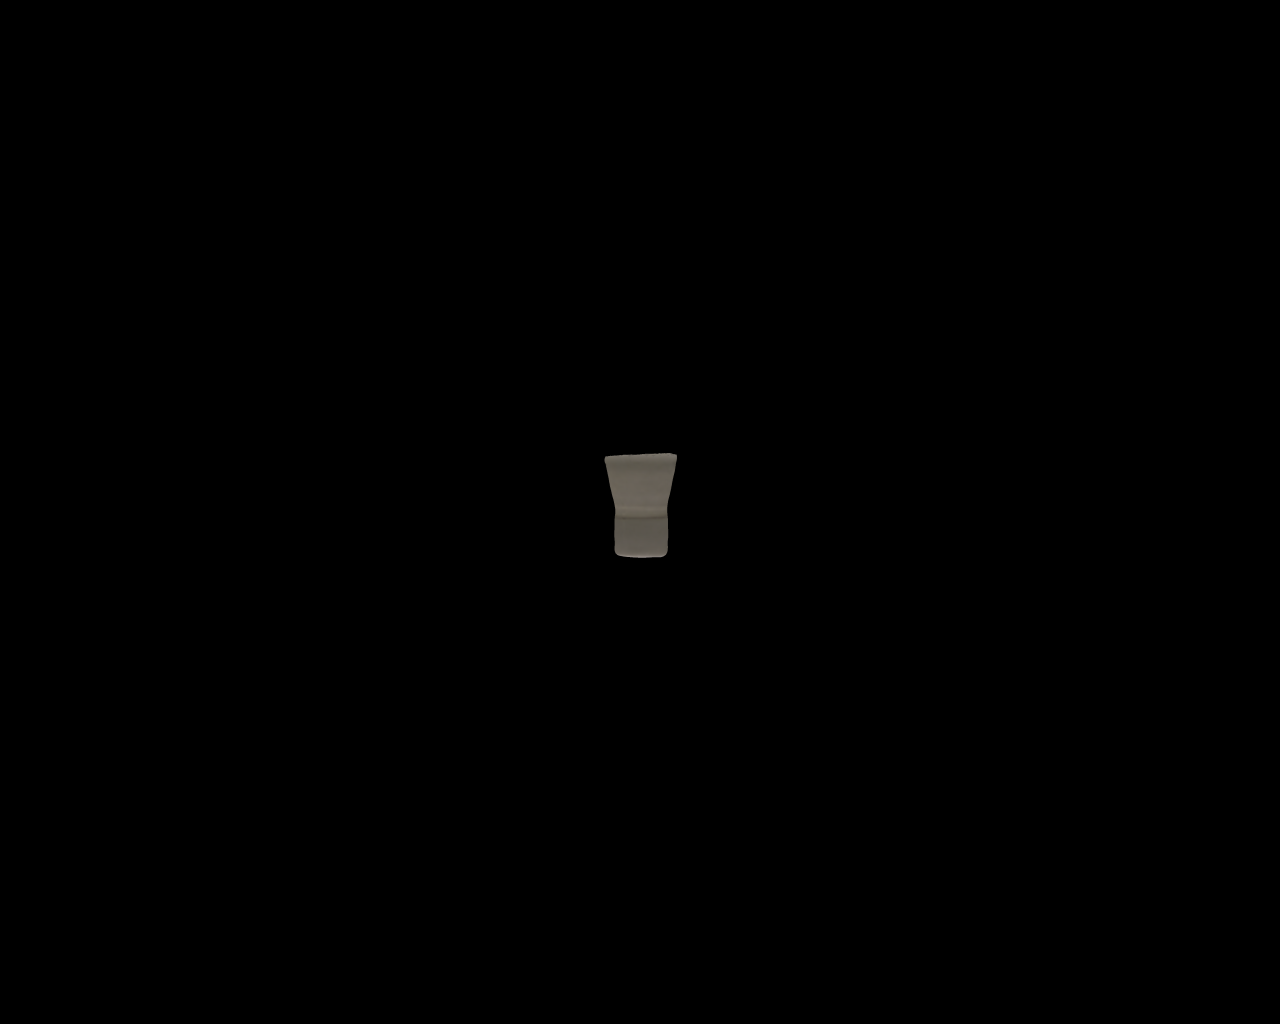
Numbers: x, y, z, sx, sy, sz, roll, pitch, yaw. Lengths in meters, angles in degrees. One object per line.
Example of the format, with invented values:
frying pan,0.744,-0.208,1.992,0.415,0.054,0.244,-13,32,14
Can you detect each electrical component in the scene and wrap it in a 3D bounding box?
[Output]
electrical component,0.001,-0.003,0.650,0.044,0.065,0.044,0,4,0
